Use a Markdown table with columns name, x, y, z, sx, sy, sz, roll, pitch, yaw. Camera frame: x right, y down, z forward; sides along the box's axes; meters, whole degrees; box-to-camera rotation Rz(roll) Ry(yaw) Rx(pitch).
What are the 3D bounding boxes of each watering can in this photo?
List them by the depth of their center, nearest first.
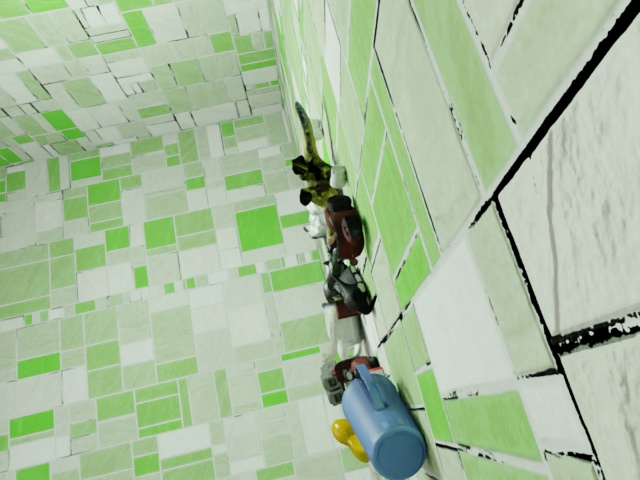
| name | x | y | z | sx | sy | sz | roll | pitch | yaw |
| --- | --- | --- | --- | --- | --- | --- | --- | --- | --- |
| watering can | 0.064 | 0.285 | 1.649 | 0.103 | 0.227 | 0.345 | -19 | -14 | 18 |

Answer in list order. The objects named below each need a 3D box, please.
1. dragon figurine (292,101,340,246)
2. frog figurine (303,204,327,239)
| name | x | y | z | sx | sy | sz | roll | pitch | yaw |
| --- | --- | --- | --- | --- | --- | --- | --- | --- | --- |
| dragon figurine | -0.002 | -0.185 | 1.494 | 0.122 | 0.410 | 0.243 | -11 | 1 | 5 |
| frog figurine | 0.005 | -0.090 | 1.781 | 0.123 | 0.157 | 0.139 | 13 | 19 | 1 |
